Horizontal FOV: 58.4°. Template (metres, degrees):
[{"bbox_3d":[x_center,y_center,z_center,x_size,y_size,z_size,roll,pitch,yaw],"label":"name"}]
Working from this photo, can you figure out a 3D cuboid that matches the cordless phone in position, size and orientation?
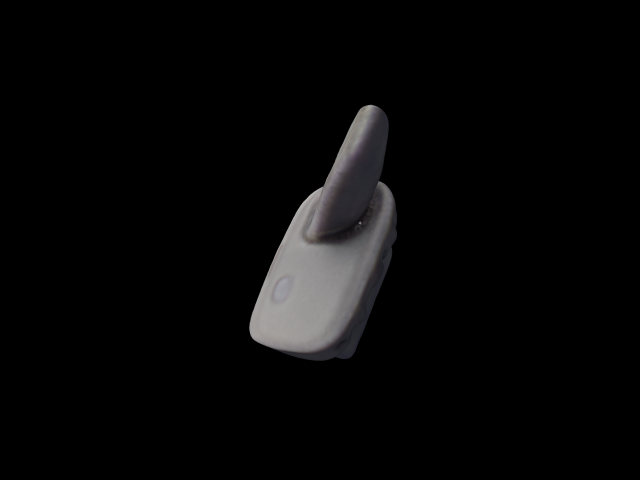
[{"bbox_3d":[0.004,0.001,0.400,0.094,0.185,0.148,17,68,7],"label":"cordless phone"}]
